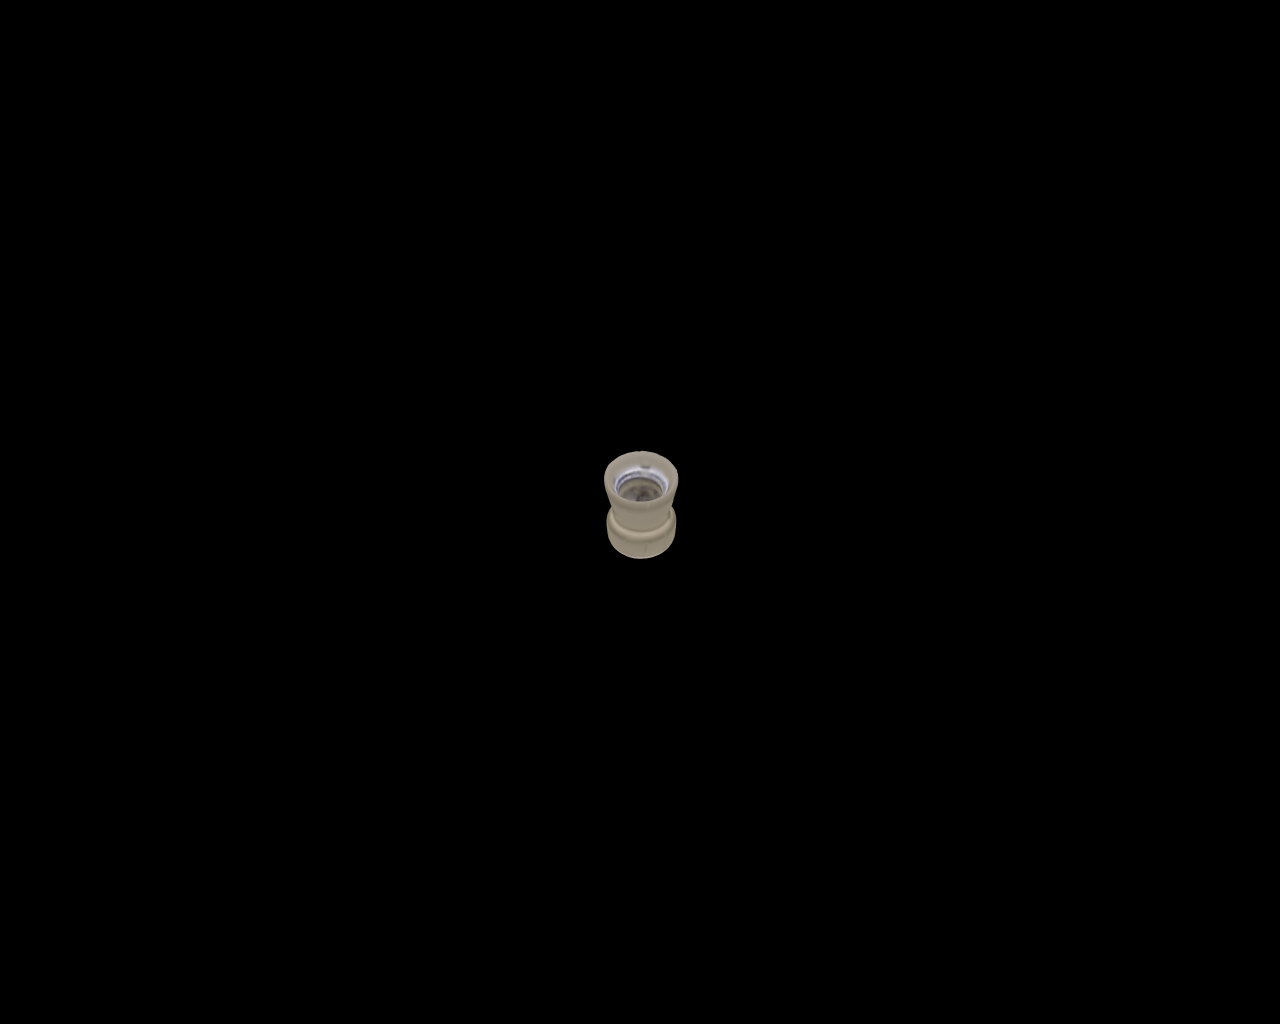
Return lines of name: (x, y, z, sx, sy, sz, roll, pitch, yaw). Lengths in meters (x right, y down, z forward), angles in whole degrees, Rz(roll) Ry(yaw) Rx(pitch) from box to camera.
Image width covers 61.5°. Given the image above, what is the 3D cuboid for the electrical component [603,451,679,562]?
electrical component: (0.001, -0.003, 0.650, 0.045, 0.045, 0.055, 0, -43, 0)
